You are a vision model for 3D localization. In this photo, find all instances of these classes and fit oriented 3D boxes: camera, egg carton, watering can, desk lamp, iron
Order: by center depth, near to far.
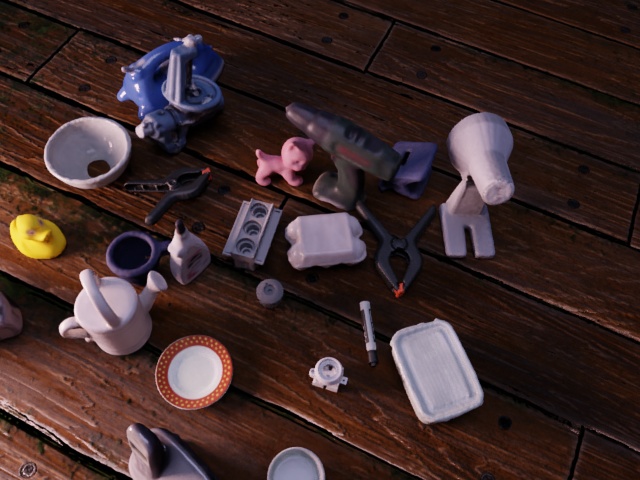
[{"bbox_3d":[-0.340,0.106,0.940,0.100,0.194,0.173,36,65,16],"label":"watering can"},{"bbox_3d":[-0.604,0.108,0.978,0.143,0.101,0.136,-14,62,-11],"label":"camera"},{"bbox_3d":[0.301,-0.101,1.082,0.118,0.213,0.203,0,61,-3],"label":"desk lamp"},{"bbox_3d":[0.010,0.004,1.089,0.150,0.069,0.107,-6,61,-7],"label":"egg carton"},{"bbox_3d":[-0.316,-0.376,1.242,0.118,0.141,0.259,41,66,18],"label":"iron"}]

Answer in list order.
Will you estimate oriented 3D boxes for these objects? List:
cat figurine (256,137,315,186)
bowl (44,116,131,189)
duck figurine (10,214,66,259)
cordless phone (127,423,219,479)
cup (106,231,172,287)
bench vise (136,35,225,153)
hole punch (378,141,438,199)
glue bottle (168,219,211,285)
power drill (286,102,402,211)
[{"bbox_3d":[-0.068,-0.167,1.153,0.128,0.118,0.067,-2,61,-4],"label":"cat figurine"},{"bbox_3d":[-0.457,-0.163,1.154,0.167,0.075,0.167,1,61,-2],"label":"bowl"},{"bbox_3d":[-0.532,-0.017,1.061,0.104,0.086,0.077,24,62,10],"label":"duck figurine"},{"bbox_3d":[-0.220,0.333,0.825,0.147,0.185,0.094,35,65,16],"label":"cordless phone"},{"bbox_3d":[-0.315,0.039,1.036,0.118,0.095,0.091,-16,63,-12],"label":"cup"},{"bbox_3d":[-0.277,-0.286,1.149,0.121,0.220,0.207,21,62,9],"label":"bench vise"},{"bbox_3d":[0.179,-0.152,1.174,0.101,0.091,0.109,22,62,9],"label":"hole punch"},{"bbox_3d":[-0.236,0.013,1.010,0.037,0.173,0.078,33,64,15],"label":"glue bottle"},{"bbox_3d":[0.038,-0.152,1.099,0.229,0.208,0.076,22,62,9],"label":"power drill"}]
